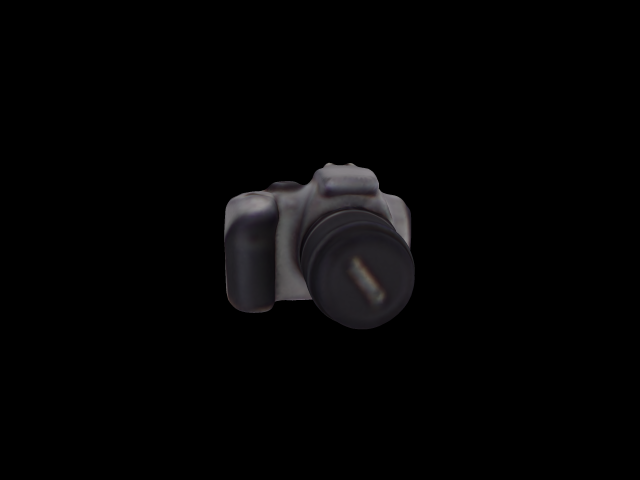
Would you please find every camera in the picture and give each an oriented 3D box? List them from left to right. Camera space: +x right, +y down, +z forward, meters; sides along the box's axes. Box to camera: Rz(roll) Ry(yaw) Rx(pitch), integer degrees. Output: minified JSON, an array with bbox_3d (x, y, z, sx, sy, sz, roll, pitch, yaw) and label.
[{"bbox_3d":[0.004,0.001,0.400,0.143,0.101,0.136,-2,14,-7],"label":"camera"}]
